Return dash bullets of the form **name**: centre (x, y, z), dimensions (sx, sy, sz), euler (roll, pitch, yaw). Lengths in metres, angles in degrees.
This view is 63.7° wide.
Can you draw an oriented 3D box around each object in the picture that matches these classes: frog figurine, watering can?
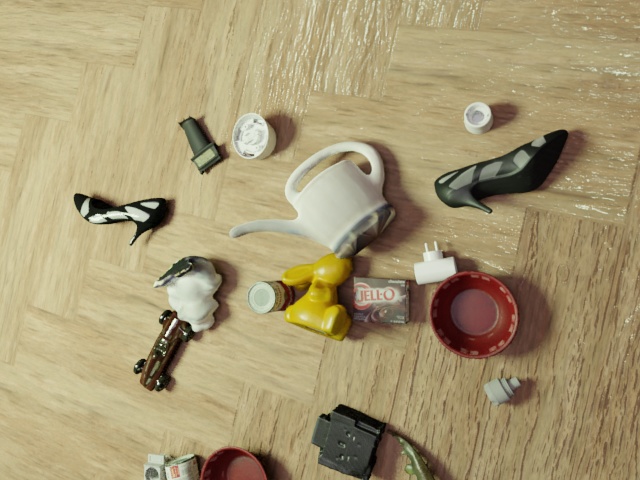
- **frog figurine**: centre (-0.279, 0.120, 1.167), dimensions (0.137, 0.157, 0.125), euler (-31, 23, 7)
- **watering can**: centre (0.003, -0.053, 1.053), dimensions (0.348, 0.227, 0.103), euler (-39, -17, -4)
